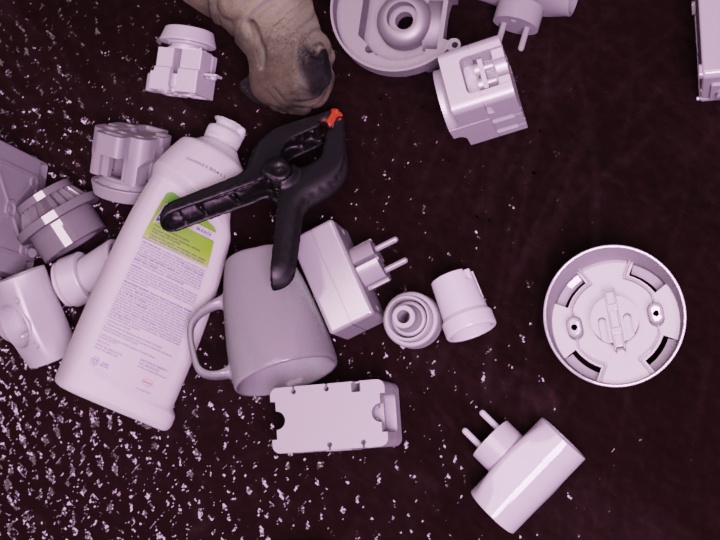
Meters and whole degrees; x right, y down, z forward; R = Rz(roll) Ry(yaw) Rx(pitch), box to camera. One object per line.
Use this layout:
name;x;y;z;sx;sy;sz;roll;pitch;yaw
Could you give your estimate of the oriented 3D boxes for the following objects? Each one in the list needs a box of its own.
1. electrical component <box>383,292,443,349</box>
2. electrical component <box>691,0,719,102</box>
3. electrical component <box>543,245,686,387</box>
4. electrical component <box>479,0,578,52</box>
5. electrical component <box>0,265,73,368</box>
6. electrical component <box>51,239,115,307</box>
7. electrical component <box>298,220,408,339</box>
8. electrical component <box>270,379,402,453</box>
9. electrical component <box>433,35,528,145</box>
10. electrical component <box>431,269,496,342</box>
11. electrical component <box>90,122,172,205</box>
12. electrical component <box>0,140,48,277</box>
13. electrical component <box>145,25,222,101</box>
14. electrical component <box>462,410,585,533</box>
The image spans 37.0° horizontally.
electrical component;0.039;0.038;0.821;0.043;0.062;0.043;-1;83;13
electrical component;0.279;-0.166;0.790;0.061;0.062;0.096;-3;80;15
electrical component;0.185;0.036;0.781;0.099;0.064;0.099;-3;80;15
electrical component;0.128;-0.211;0.848;0.077;0.043;0.079;15;85;17
electrical component;-0.284;0.042;0.914;0.079;0.044;0.077;-12;102;43
electrical component;-0.226;0.003;0.908;0.055;0.045;0.045;-19;77;12
electrical component;0.000;0.000;0.846;0.076;0.047;0.083;-27;75;9
electrical component;-0.017;0.113;0.828;0.089;0.056;0.050;-6;79;14
electrical component;0.091;-0.134;0.822;0.056;0.089;0.050;-16;77;12
electrical component;0.078;0.027;0.825;0.040;0.040;0.046;-23;71;11
electrical component;-0.194;-0.089;0.903;0.058;0.078;0.057;17;107;17
electrical component;-0.320;-0.053;0.911;0.056;0.109;0.108;4;82;13
electrical component;-0.149;-0.177;0.918;0.066;0.048;0.055;8;91;16
electrical component;0.111;0.139;0.795;0.079;0.043;0.077;44;94;17
